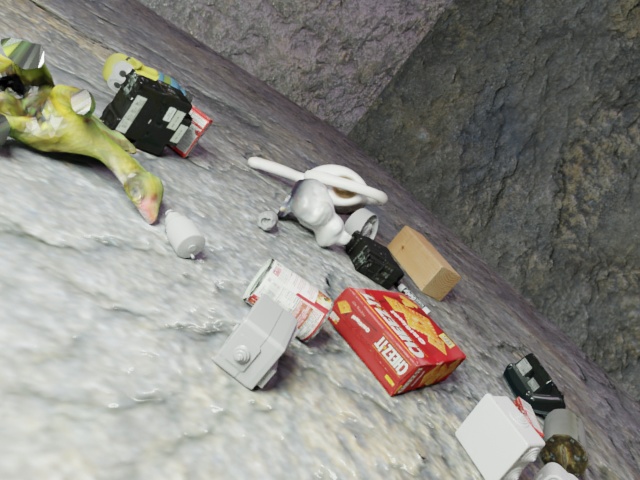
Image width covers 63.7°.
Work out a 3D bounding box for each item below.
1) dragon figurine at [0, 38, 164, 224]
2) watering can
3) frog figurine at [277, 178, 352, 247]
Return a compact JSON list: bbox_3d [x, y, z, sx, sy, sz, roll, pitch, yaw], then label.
[{"bbox_3d":[-0.359,-0.175,0.690,0.413,0.122,0.241,44,-2,10],"label":"dragon figurine"},{"bbox_3d":[0.002,-0.141,1.303,0.348,0.104,0.223,16,-4,7],"label":"watering can"},{"bbox_3d":[0.003,-0.054,1.082,0.159,0.123,0.137,27,-5,0],"label":"frog figurine"}]
